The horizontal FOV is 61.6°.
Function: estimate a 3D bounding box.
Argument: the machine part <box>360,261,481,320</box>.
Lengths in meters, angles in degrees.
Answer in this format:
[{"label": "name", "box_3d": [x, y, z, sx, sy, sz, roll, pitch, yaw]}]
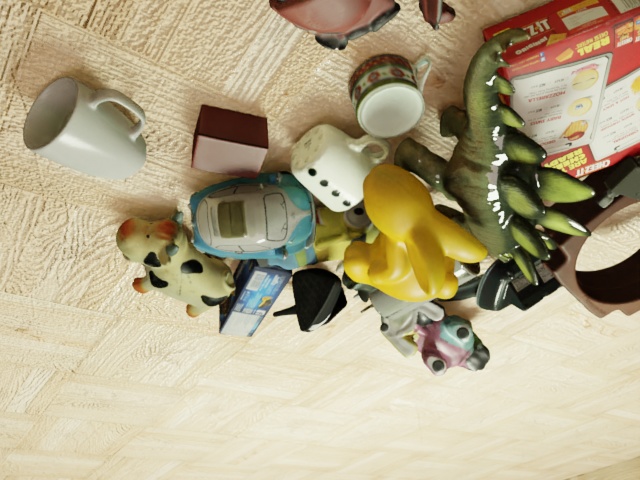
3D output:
[{"label": "machine part", "box_3d": [0.162, 0.060, 0.852, 0.079, 0.079, 0.243, 26, 131, -37]}]

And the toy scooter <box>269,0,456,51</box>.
[{"label": "toy scooter", "box_3d": [0.053, -0.222, 0.464, 0.184, 0.075, 0.135, -25, 141, 15]}]

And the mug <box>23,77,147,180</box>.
[{"label": "mug", "box_3d": [-0.227, -0.113, 0.560, 0.110, 0.081, 0.107, -27, 151, 17]}]

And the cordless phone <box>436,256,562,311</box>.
[{"label": "cordless phone", "box_3d": [0.289, 0.067, 0.891, 0.146, 0.088, 0.184, -24, 178, -29]}]

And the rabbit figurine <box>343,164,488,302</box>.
[{"label": "rabbit figurine", "box_3d": [0.094, -0.003, 0.598, 0.122, 0.163, 0.173, -33, 136, -13]}]

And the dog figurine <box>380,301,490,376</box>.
[{"label": "dog figurine", "box_3d": [0.220, 0.173, 0.992, 0.108, 0.192, 0.219, -59, 156, 4]}]

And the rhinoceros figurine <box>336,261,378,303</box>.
[{"label": "rhinoceros figurine", "box_3d": [0.093, 0.046, 0.781, 0.112, 0.073, 0.190, -36, -172, -20]}]

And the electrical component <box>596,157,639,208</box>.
[{"label": "electrical component", "box_3d": [0.379, -0.072, 0.641, 0.063, 0.021, 0.094, 12, 132, -24]}]

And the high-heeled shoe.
[{"label": "high-heeled shoe", "box_3d": [0.022, 0.084, 0.807, 0.145, 0.086, 0.249, -9, 169, -27]}]

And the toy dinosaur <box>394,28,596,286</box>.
[{"label": "toy dinosaur", "box_3d": [0.188, -0.064, 0.579, 0.105, 0.199, 0.470, -49, 144, -3]}]

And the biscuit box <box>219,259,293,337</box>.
[{"label": "biscuit box", "box_3d": [-0.105, 0.077, 0.840, 0.059, 0.063, 0.202, 11, 139, -22]}]

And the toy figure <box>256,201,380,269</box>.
[{"label": "toy figure", "box_3d": [-0.002, -0.005, 0.735, 0.180, 0.082, 0.089, -15, 150, 4]}]

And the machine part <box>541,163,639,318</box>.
[{"label": "machine part", "box_3d": [0.425, -0.002, 0.759, 0.201, 0.087, 0.201, 36, 112, -26]}]

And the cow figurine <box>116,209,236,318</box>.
[{"label": "cow figurine", "box_3d": [-0.197, 0.033, 0.747, 0.127, 0.085, 0.194, -22, 139, 28]}]

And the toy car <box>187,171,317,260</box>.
[{"label": "toy car", "box_3d": [-0.088, -0.029, 0.644, 0.162, 0.109, 0.103, -3, -178, 4]}]
